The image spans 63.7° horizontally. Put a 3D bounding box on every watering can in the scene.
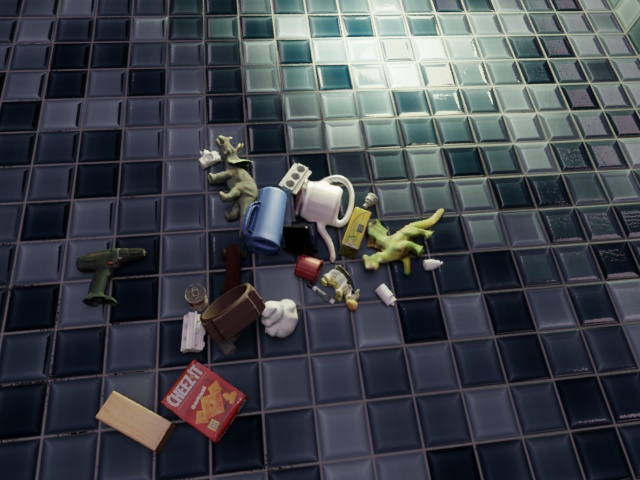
[{"bbox_3d":[0.006,-0.099,1.964,0.224,0.102,0.353,14,71,3],"label":"watering can"}]

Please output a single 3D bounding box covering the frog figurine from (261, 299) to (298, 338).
[{"bbox_3d":[-0.134,0.255,1.724,0.123,0.156,0.139,38,66,14],"label":"frog figurine"}]

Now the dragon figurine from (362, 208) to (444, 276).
[{"bbox_3d":[0.291,-0.017,1.954,0.244,0.119,0.418,25,54,17],"label":"dragon figurine"}]
